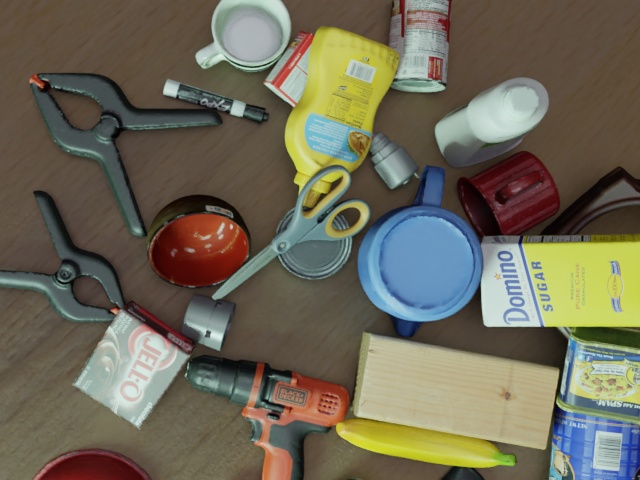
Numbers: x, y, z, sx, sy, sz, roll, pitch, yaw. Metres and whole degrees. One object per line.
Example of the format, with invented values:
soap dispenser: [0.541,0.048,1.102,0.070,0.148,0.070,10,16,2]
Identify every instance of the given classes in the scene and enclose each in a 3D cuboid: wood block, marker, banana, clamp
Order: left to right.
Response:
clamp: [-0.291,0.042,1.176,0.171,0.039,0.120,45,87,-1]
clamp: [-0.225,-0.128,1.189,0.210,0.036,0.164,40,86,-1]
marker: [-0.116,-0.156,1.205,0.121,0.020,0.020,16,87,-3]
banana: [0.114,0.222,1.178,0.198,0.070,0.037,9,67,0]
wood block: [0.144,0.164,1.171,0.206,0.090,0.091,11,86,-2]

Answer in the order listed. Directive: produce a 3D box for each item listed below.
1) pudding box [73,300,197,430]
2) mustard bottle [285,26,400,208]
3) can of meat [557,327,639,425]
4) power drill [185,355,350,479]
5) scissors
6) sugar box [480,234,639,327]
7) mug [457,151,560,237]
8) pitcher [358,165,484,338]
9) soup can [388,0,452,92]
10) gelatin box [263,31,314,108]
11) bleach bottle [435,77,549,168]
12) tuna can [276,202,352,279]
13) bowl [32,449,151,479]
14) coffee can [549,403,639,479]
pudding box: [-0.201,0.135,1.161,0.090,0.039,0.114,35,110,-1]
mustard bottle: [0.014,-0.128,1.160,0.096,0.058,0.192,15,96,-29]
can of meat: [0.305,0.138,1.116,0.102,0.057,0.084,9,112,12]
power drill: [-0.074,0.229,1.172,0.184,0.057,0.187,14,87,-3]
scissors: [-0.023,0.007,1.164,0.096,0.016,0.202,30,106,-30]
sugar box: [0.257,0.042,1.110,0.176,0.048,0.093,-2,102,12]
mug: [0.212,-0.050,1.173,0.081,0.117,0.093,-28,78,-9]
pitcher: [0.104,0.013,1.097,0.145,0.243,0.149,-34,87,1]
soup can: [0.111,-0.222,1.196,0.068,0.068,0.102,4,88,-3]
gelatin box: [-0.008,-0.177,1.189,0.089,0.030,0.073,38,86,-32]
bleach bottle: [0.187,-0.128,1.104,0.102,0.251,0.068,-23,89,-4]
tuna can: [-0.008,0.001,1.197,0.086,0.034,0.086,0,88,-3]
bowl: [-0.252,0.312,1.160,0.162,0.055,0.162,0,88,-3]
coffee can: [0.303,0.255,1.169,0.102,0.103,0.140,6,87,-3]
